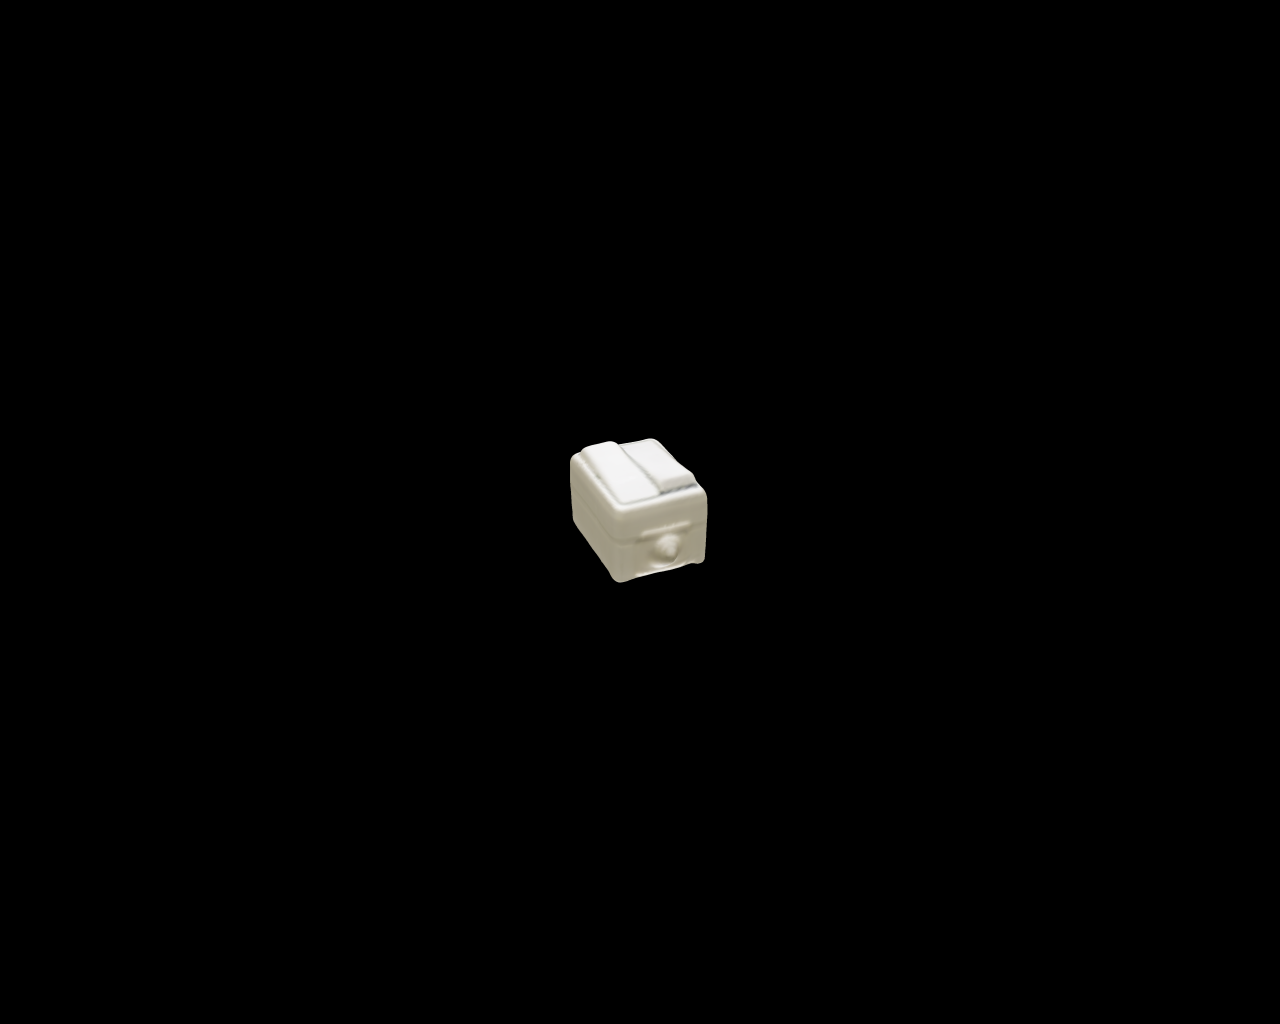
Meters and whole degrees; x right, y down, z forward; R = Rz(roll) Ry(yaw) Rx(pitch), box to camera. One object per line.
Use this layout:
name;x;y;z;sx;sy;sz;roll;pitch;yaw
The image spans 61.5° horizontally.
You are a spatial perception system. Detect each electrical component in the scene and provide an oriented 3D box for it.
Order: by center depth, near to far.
electrical component;0.001;-0.003;0.650;0.062;0.061;0.096;-12;33;-19
